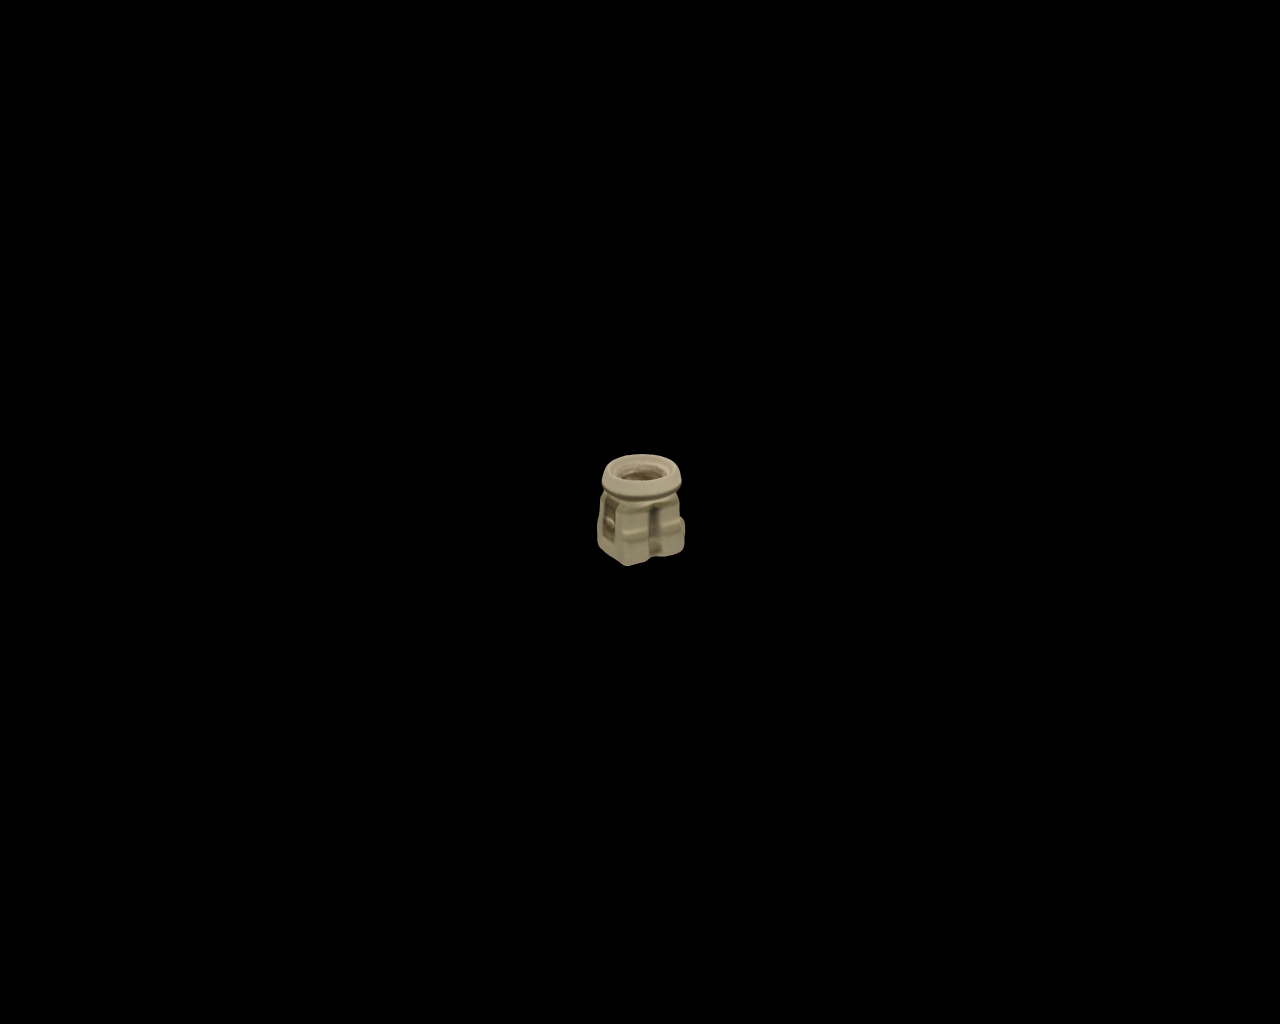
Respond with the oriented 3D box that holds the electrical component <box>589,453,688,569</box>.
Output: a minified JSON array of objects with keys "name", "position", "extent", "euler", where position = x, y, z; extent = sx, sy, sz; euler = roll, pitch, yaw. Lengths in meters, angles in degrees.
[{"name":"electrical component","position":[0.001,-0.003,0.650],"extent":[0.066,0.055,0.048],"euler":[-14,27,-29]}]
